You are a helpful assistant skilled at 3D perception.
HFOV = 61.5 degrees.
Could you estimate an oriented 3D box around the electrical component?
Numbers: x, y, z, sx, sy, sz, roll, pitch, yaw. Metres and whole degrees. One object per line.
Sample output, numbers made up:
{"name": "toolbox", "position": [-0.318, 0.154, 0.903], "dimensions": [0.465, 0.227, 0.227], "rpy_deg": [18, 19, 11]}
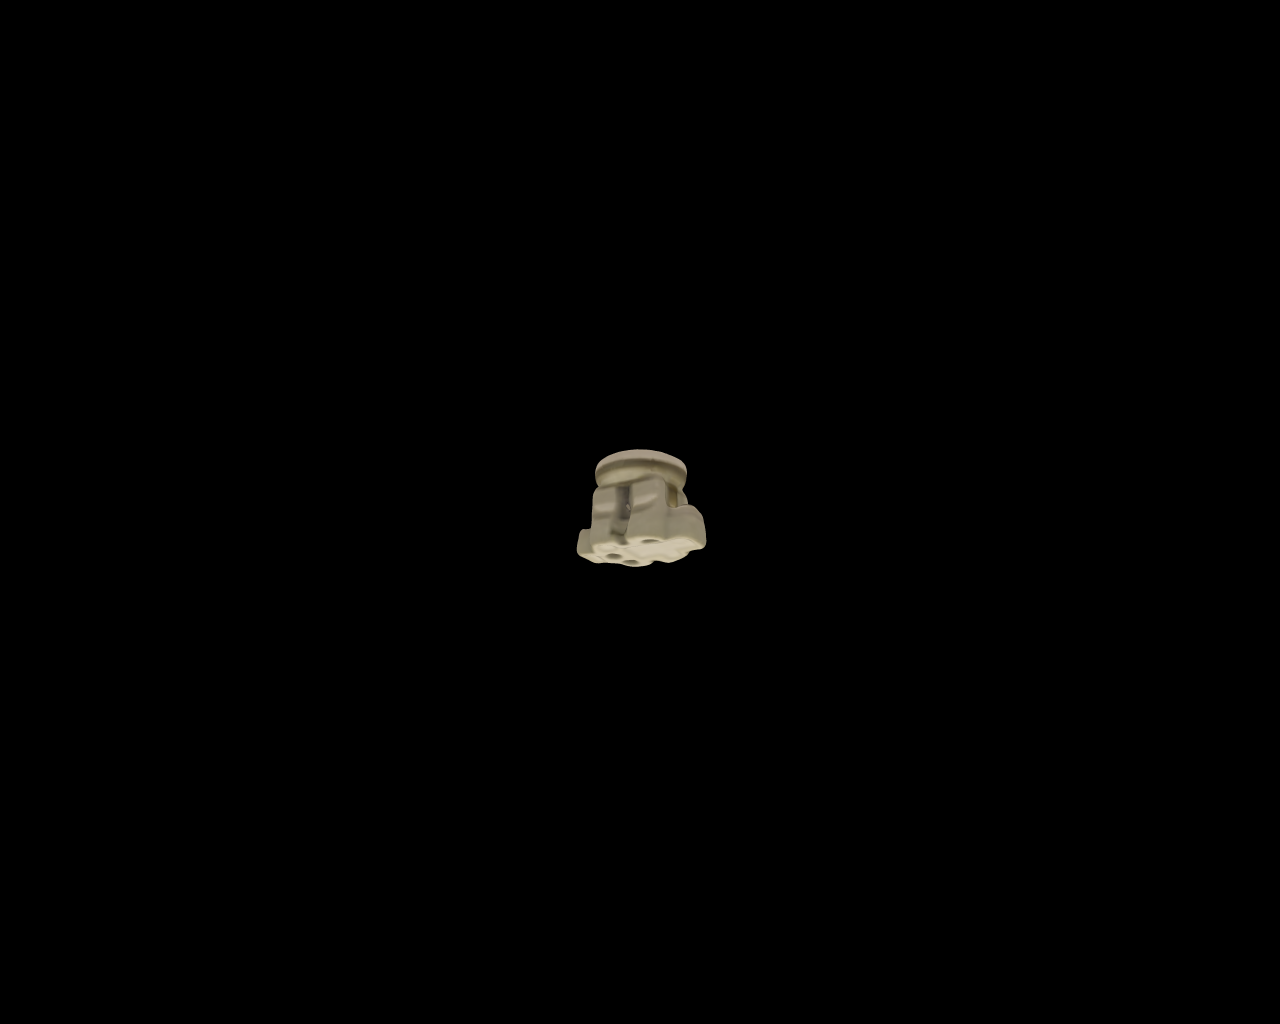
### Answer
{"name": "electrical component", "position": [0.001, -0.003, 0.650], "dimensions": [0.078, 0.057, 0.058], "rpy_deg": [-11, -23, 27]}
